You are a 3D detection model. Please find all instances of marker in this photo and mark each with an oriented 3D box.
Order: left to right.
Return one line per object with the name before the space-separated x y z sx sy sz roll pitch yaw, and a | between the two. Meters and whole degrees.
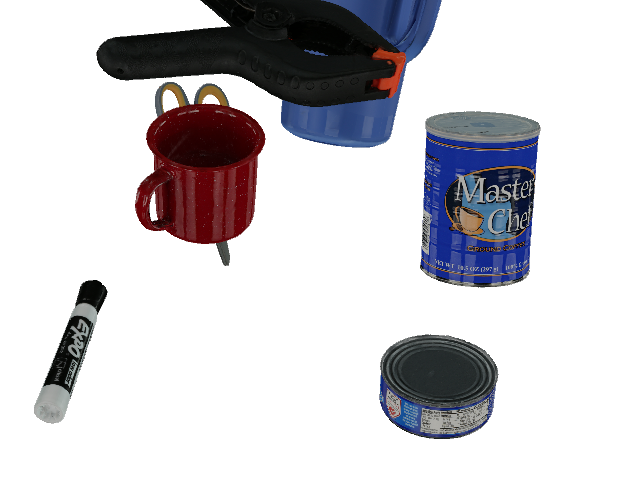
marker | -0.159 0.067 0.688 0.020 0.020 0.121 0 38 5

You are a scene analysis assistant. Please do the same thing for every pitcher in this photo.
pitcher | 0.038 -0.211 0.987 0.145 0.243 0.149 9 16 3

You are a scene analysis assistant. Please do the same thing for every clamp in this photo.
clamp | -0.040 -0.113 0.617 0.171 0.120 0.039 21 -34 10

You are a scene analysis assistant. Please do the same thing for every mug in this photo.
mug | -0.100 -0.046 0.855 0.093 0.081 0.117 30 46 26

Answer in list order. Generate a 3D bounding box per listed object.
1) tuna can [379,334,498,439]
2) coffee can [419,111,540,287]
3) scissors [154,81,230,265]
tuna can | 0.086 0.107 0.786 0.086 0.034 0.086 0 30 0
coffee can | 0.145 -0.040 0.981 0.103 0.140 0.103 0 18 0
scissors | -0.113 -0.082 1.150 0.096 0.202 0.016 -34 13 -35
